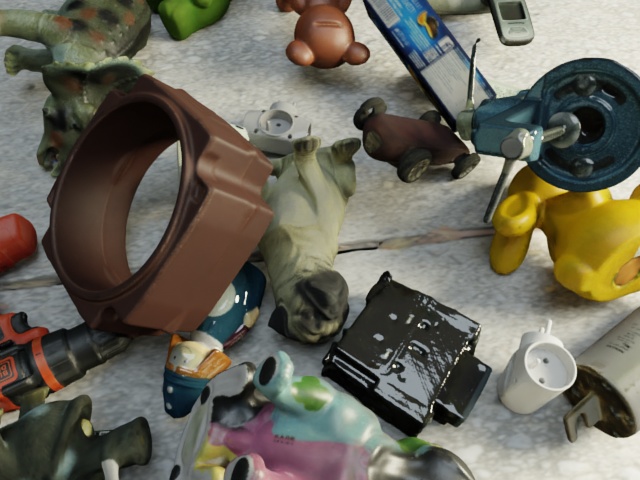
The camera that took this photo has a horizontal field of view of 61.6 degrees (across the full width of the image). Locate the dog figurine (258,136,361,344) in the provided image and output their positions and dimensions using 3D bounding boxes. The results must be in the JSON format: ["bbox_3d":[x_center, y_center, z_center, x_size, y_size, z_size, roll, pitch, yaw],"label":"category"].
[{"bbox_3d":[-0.005,-0.001,0.559,0.121,0.172,0.190,-10,93,35],"label":"dog figurine"}]

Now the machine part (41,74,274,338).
[{"bbox_3d":[-0.154,-0.031,0.486,0.201,0.087,0.201,42,103,34],"label":"machine part"}]

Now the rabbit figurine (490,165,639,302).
[{"bbox_3d":[0.255,-0.016,0.565,0.162,0.121,0.173,-22,47,-4],"label":"rabbit figurine"}]

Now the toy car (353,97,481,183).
[{"bbox_3d":[0.109,-0.104,0.591,0.089,0.053,0.202,50,30,19],"label":"toy car"}]

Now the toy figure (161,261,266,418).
[{"bbox_3d":[-0.105,0.090,0.507,0.064,0.057,0.154,-9,45,47],"label":"toy figure"}]

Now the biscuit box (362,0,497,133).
[{"bbox_3d":[0.133,-0.232,0.662,0.059,0.063,0.202,-35,82,11],"label":"biscuit box"}]

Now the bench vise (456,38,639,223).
[{"bbox_3d":[0.206,-0.109,0.506,0.224,0.128,0.240,23,31,35],"label":"bench vise"}]

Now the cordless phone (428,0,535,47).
[{"bbox_3d":[0.219,-0.338,0.763,0.147,0.088,0.184,-4,63,-5],"label":"cordless phone"}]

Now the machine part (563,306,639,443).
[{"bbox_3d":[0.310,0.102,0.497,0.243,0.079,0.079,-29,64,-17],"label":"machine part"}]

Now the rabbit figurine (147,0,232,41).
[{"bbox_3d":[-0.170,-0.381,0.724,0.159,0.170,0.121,-22,62,-13],"label":"rabbit figurine"}]

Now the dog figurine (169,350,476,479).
[{"bbox_3d":[0.014,0.186,0.431,0.219,0.191,0.108,31,53,-23],"label":"dog figurine"}]

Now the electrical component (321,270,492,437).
[{"bbox_3d":[0.085,0.109,0.499,0.134,0.058,0.115,30,64,16],"label":"electrical component"}]

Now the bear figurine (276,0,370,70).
[{"bbox_3d":[0.002,-0.301,0.730,0.120,0.132,0.196,-7,77,-5],"label":"bear figurine"}]

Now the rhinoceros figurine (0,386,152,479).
[{"bbox_3d":[-0.230,0.180,0.422,0.190,0.073,0.112,-21,87,-4],"label":"rhinoceros figurine"}]

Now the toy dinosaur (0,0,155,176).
[{"bbox_3d":[-0.287,-0.274,0.694,0.192,0.131,0.405,12,54,-9],"label":"toy dinosaur"}]
